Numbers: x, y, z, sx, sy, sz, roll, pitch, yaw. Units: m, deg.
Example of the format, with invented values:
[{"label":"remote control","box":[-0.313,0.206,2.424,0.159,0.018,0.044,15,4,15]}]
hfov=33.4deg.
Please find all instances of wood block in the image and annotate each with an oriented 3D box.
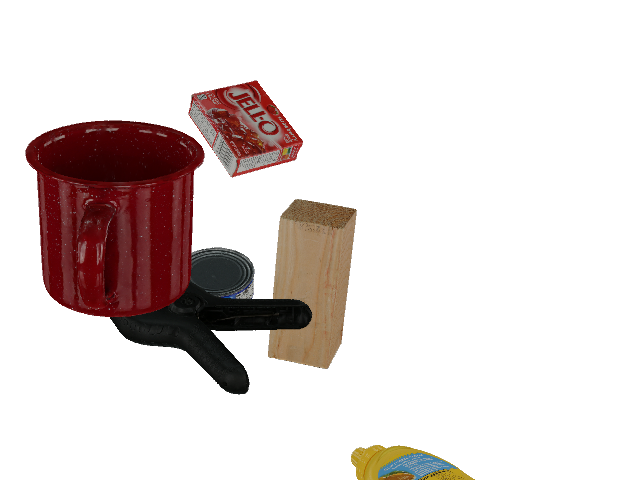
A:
[{"label":"wood block","box":[-0.012,0.058,1.470,0.090,0.206,0.090,10,21,10]}]

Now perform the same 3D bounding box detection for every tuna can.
[{"label":"tuna can","box":[-0.116,0.046,1.181,0.086,0.034,0.086,2,36,-1]}]

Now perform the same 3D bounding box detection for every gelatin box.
[{"label":"gelatin box","box":[-0.071,-0.107,0.998,0.073,0.089,0.030,-18,-31,-32]}]

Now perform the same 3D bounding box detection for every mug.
[{"label":"mug","box":[-0.110,-0.006,0.569,0.093,0.081,0.117,3,26,-3]}]

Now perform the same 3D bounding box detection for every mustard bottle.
[{"label":"mustard bottle","box":[0.096,0.234,0.971,0.096,0.058,0.192,-14,24,-36]}]

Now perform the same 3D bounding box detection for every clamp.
[{"label":"clamp","box":[-0.095,0.060,0.855,0.172,0.039,0.120,23,28,27]}]
